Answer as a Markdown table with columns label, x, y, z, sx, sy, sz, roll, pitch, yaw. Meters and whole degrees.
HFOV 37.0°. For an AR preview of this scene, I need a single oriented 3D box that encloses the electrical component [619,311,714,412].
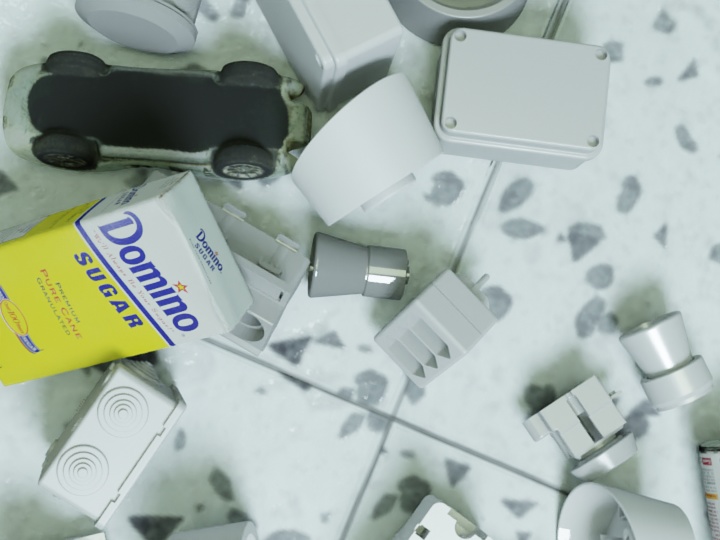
| label | x | y | z | sx | sy | sz | roll | pitch | yaw |
| --- | --- | --- | --- | --- | --- | --- | --- | --- | --- |
| electrical component | 0.205 | 0.061 | 0.718 | 0.045 | 0.045 | 0.055 | -25 | 86 | -5 |

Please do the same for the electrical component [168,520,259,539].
| label | x | y | z | sx | sy | sz | roll | pitch | yaw |
| --- | --- | --- | --- | --- | --- | --- | --- | --- | --- |
| electrical component | -0.095 | 0.210 | 0.658 | 0.060 | 0.108 | 0.108 | -4 | 84 | 3 |

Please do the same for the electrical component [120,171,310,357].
| label | x | y | z | sx | sy | sz | roll | pitch | yaw |
| --- | --- | --- | --- | --- | --- | --- | --- | --- | --- |
| electrical component | -0.100 | -0.007 | 0.697 | 0.121 | 0.078 | 0.063 | 30 | 54 | 1 |

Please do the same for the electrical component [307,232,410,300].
| label | x | y | z | sx | sy | sz | roll | pitch | yaw |
| --- | --- | --- | --- | --- | --- | --- | --- | --- | --- |
| electrical component | 0.000 | 0.000 | 0.717 | 0.065 | 0.044 | 0.044 | 7 | 84 | -7 |

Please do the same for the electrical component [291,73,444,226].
| label | x | y | z | sx | sy | sz | roll | pitch | yaw |
| --- | --- | --- | --- | --- | --- | --- | --- | --- | --- |
| electrical component | 0.004 | -0.074 | 0.696 | 0.099 | 0.099 | 0.064 | -33 | 92 | -6 |

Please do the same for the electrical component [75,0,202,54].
| label | x | y | z | sx | sy | sz | roll | pitch | yaw |
| --- | --- | --- | --- | --- | --- | --- | --- | --- | --- |
| electrical component | -0.143 | -0.179 | 0.709 | 0.080 | 0.080 | 0.051 | 14 | 78 | -1 |

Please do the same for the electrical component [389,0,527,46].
| label | x | y | z | sx | sy | sz | roll | pitch | yaw |
| --- | --- | --- | --- | --- | --- | --- | --- | --- | --- |
| electrical component | 0.069 | -0.213 | 0.732 | 0.108 | 0.060 | 0.108 | 0 | 83 | -3 |

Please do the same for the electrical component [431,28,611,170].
| label | x | y | z | sx | sy | sz | roll | pitch | yaw |
| --- | --- | --- | --- | --- | --- | --- | --- | --- | --- |
| electrical component | 0.107 | -0.115 | 0.725 | 0.113 | 0.057 | 0.078 | 7 | 84 | -2 |

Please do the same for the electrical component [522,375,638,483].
| label | x | y | z | sx | sy | sz | roll | pitch | yaw |
| --- | --- | --- | --- | --- | --- | --- | --- | --- | --- |
| electrical component | 0.150 | 0.106 | 0.711 | 0.066 | 0.048 | 0.055 | -32 | 79 | -6 |

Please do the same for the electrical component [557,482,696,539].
| label | x | y | z | sx | sy | sz | roll | pitch | yaw |
| --- | --- | --- | --- | --- | --- | --- | --- | --- | --- |
| electrical component | 0.168 | 0.187 | 0.678 | 0.064 | 0.099 | 0.099 | 10 | 83 | -8 |

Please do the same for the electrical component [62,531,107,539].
| label | x | y | z | sx | sy | sz | roll | pitch | yaw |
| --- | --- | --- | --- | --- | --- | --- | --- | --- | --- |
| electrical component | -0.198 | 0.195 | 0.674 | 0.081 | 0.064 | 0.042 | -14 | 84 | -4 |

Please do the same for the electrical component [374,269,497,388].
| label | x | y | z | sx | sy | sz | roll | pitch | yaw |
| --- | --- | --- | --- | --- | --- | --- | --- | --- | --- |
| electrical component | 0.059 | 0.028 | 0.708 | 0.047 | 0.065 | 0.077 | 46 | 54 | 2 |

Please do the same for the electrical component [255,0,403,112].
| label | x | y | z | sx | sy | sz | roll | pitch | yaw |
| --- | --- | --- | --- | --- | --- | --- | --- | --- | --- |
| electrical component | -0.025 | -0.172 | 0.700 | 0.056 | 0.108 | 0.108 | -28 | 86 | -8 |

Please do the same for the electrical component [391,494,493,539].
| label | x | y | z | sx | sy | sz | roll | pitch | yaw |
| --- | --- | --- | --- | --- | --- | --- | --- | --- | --- |
| electrical component | 0.040 | 0.195 | 0.689 | 0.050 | 0.055 | 0.089 | 36 | 84 | 1 |

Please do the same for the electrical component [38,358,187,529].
| label | x | y | z | sx | sy | sz | roll | pitch | yaw |
| --- | --- | --- | --- | --- | --- | --- | --- | --- | --- |
| electrical component | -0.155 | 0.102 | 0.669 | 0.048 | 0.100 | 0.099 | 35 | 83 | -11 |
